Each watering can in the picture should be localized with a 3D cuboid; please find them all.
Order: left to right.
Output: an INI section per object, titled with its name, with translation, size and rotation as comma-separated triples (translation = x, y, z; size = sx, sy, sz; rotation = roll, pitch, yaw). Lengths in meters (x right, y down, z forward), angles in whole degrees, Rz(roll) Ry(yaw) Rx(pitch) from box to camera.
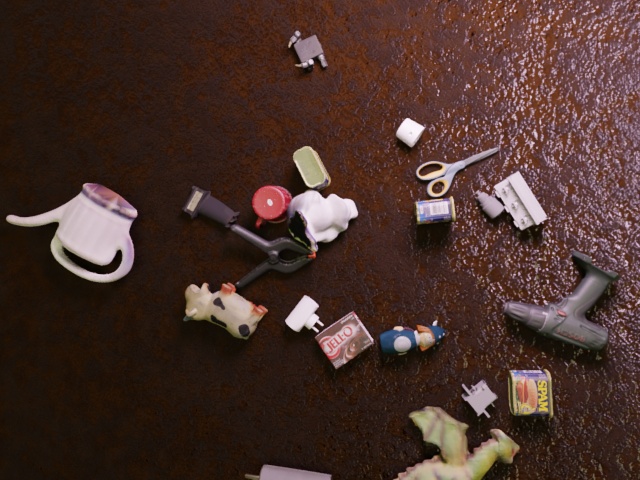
[watering can]
translation = -0.600, -0.042, 1.279
size = 0.348, 0.104, 0.224
rotation = 31, 91, 6

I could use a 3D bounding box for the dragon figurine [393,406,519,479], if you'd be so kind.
[dragon figurine]
translation = 0.257, 0.513, 1.188
size = 0.410, 0.120, 0.247
rotation = -3, 71, 4

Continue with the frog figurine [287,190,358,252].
[frog figurine]
translation = 0.004, -0.062, 1.230
size = 0.162, 0.122, 0.136
rotation = -37, 102, -30
